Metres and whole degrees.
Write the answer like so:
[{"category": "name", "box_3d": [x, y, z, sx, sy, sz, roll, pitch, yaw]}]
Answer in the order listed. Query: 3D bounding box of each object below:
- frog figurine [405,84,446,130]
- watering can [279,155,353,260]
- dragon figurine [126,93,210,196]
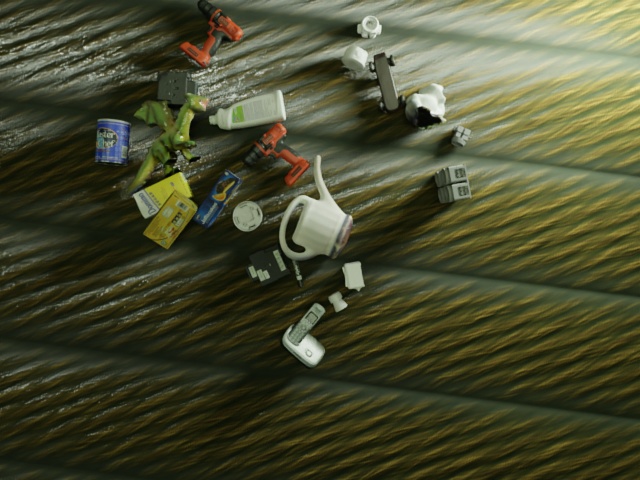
[{"category": "frog figurine", "box_3d": [0.349, -0.449, 1.705, 0.137, 0.163, 0.120, 12, -36, -9]}, {"category": "watering can", "box_3d": [0.005, -0.085, 1.686, 0.224, 0.348, 0.104, 23, -1, 0]}, {"category": "dragon figurine", "box_3d": [-0.528, -0.341, 1.698, 0.408, 0.244, 0.122, -28, -7, 11]}]
